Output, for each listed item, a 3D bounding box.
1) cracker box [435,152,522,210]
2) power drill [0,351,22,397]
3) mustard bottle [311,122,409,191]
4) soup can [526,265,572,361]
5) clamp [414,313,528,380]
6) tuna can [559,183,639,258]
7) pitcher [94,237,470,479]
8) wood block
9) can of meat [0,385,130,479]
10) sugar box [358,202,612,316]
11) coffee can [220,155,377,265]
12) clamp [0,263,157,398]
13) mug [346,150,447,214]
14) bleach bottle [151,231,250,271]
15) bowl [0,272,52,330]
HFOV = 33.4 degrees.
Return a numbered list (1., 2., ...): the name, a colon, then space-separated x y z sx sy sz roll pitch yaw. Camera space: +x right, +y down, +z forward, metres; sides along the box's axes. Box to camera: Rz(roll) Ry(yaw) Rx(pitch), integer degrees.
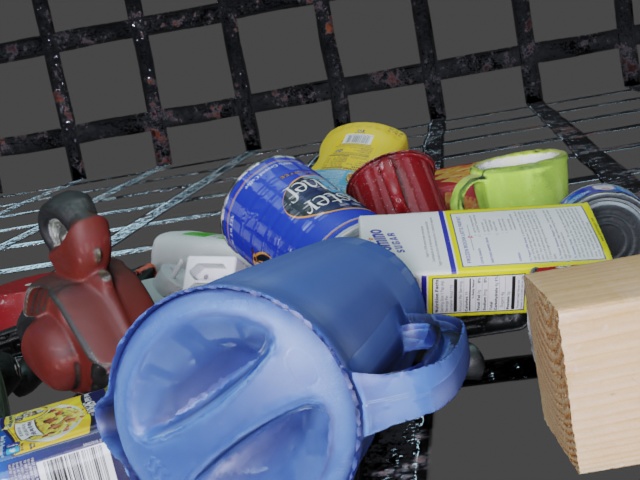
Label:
1. cracker box: 0.141 -0.044 1.232 0.214 0.072 0.164 -9 10 11
2. power drill: -0.343 0.111 0.870 0.184 0.057 0.188 -15 15 -18
3. mustard bottle: 0.025 -0.054 1.137 0.096 0.058 0.191 6 39 21
4. soup can: 0.190 0.048 0.686 0.102 0.068 0.068 -5 11 24
5. clamp: 0.061 0.071 0.776 0.172 0.039 0.120 -5 7 21
6. tuna can: 0.230 -0.001 0.865 0.086 0.086 0.033 -9 12 6
7. pitcher: -0.002 0.068 0.619 0.149 0.145 0.242 35 18 9
8. wood block: 0.223 0.051 0.567 0.206 0.091 0.090 -10 10 2
9. can of meat: -0.150 0.128 0.620 0.083 0.057 0.102 -15 10 -13
10. sugar box: 0.118 0.015 0.782 0.176 0.048 0.093 -5 30 3
11. coffee can: -0.006 0.001 0.910 0.102 0.103 0.140 -17 36 -31
12. clamp: -0.226 0.080 0.968 0.209 0.036 0.165 -28 20 -29
13. mug: 0.078 -0.033 1.024 0.093 0.081 0.117 -18 -31 2
14. bleach bottle: -0.042 0.027 1.053 0.251 0.068 0.102 1 -1 31
15. bowl: -0.287 0.069 1.091 0.162 0.055 0.162 -11 10 2
